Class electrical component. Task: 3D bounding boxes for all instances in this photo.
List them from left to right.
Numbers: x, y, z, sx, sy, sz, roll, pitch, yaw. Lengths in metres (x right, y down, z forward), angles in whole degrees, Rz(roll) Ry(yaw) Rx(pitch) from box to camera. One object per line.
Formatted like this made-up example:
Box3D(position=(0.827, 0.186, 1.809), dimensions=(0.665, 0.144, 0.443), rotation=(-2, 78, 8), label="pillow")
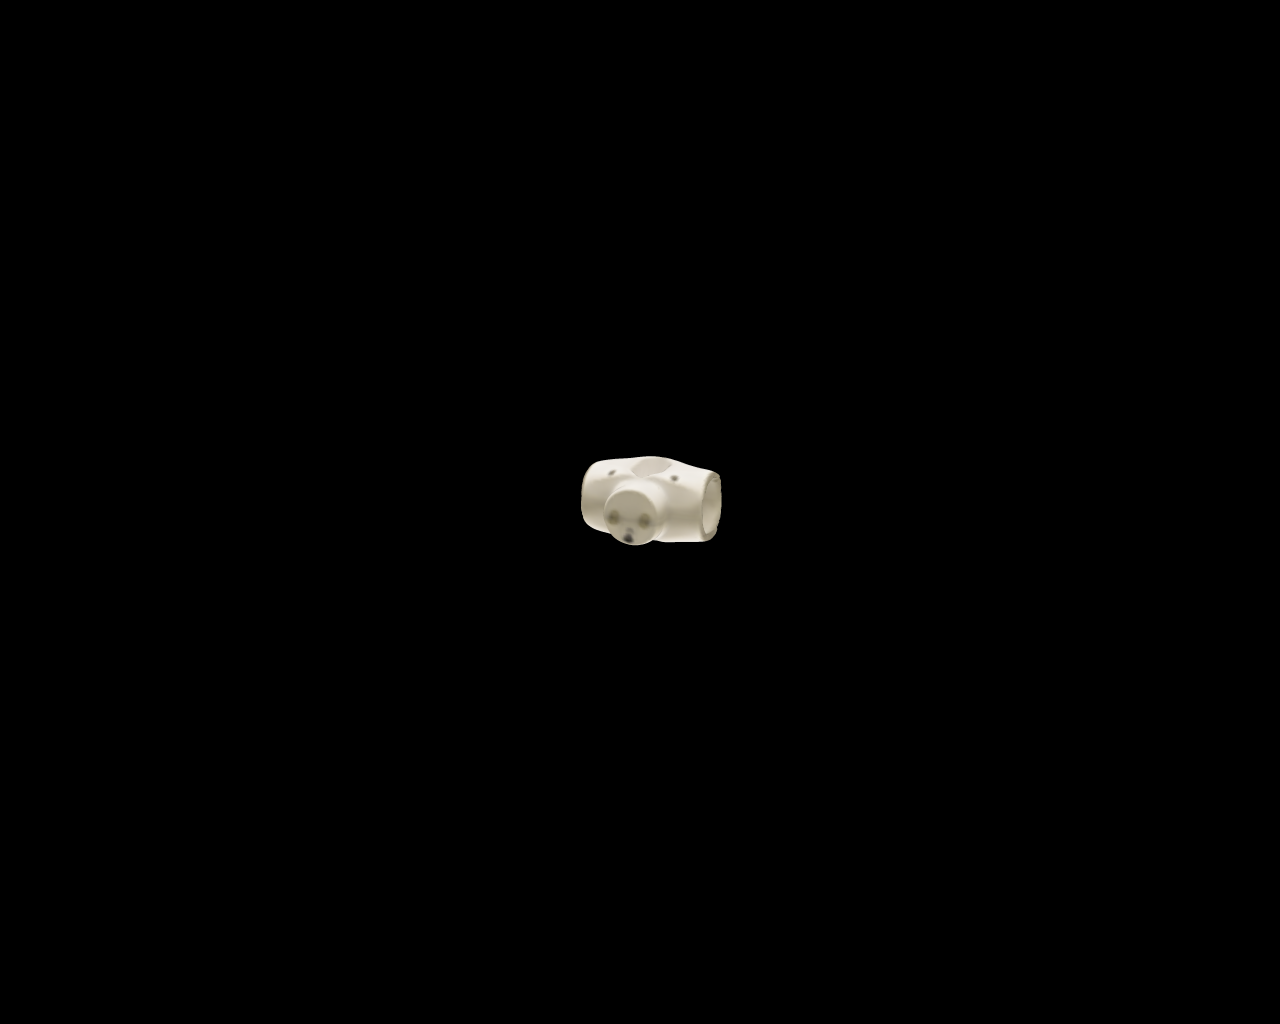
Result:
Box3D(position=(0.001, -0.003, 0.650), dimensions=(0.077, 0.043, 0.079), rotation=(7, 20, 20), label="electrical component")
